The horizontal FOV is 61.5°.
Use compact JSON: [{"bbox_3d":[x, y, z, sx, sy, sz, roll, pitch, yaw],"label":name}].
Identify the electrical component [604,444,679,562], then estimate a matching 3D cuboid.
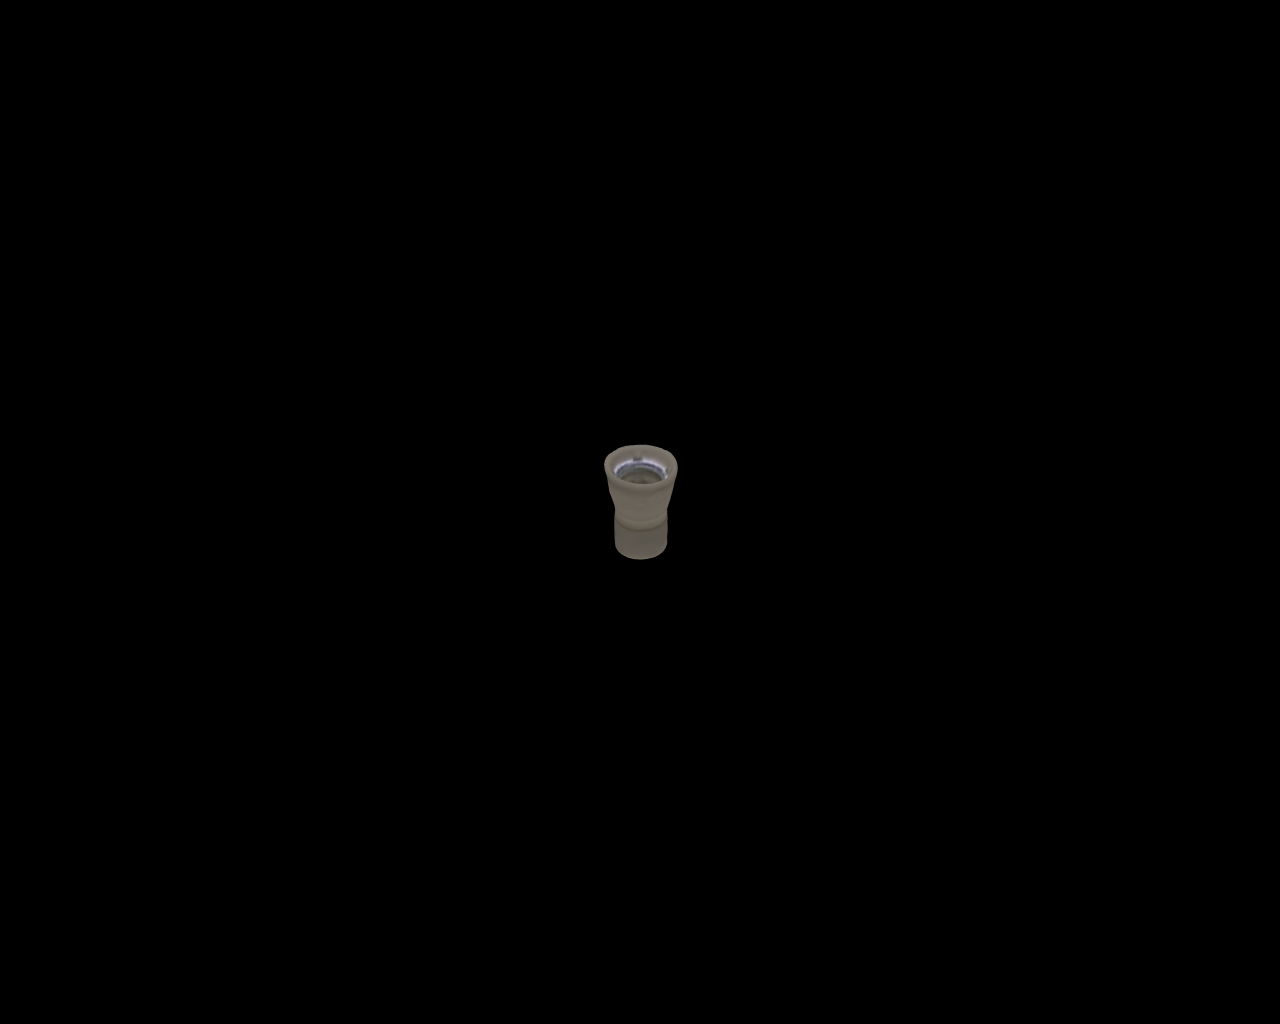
[{"bbox_3d":[0.001,-0.003,0.650,0.044,0.065,0.044,0,36,0],"label":"electrical component"}]
